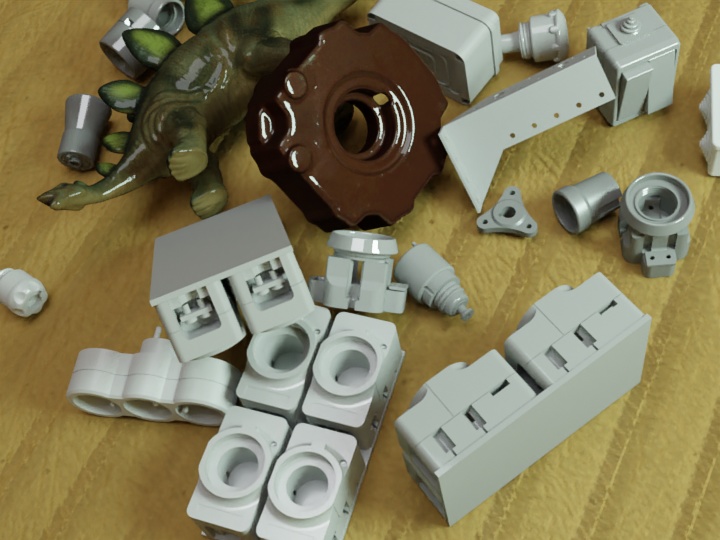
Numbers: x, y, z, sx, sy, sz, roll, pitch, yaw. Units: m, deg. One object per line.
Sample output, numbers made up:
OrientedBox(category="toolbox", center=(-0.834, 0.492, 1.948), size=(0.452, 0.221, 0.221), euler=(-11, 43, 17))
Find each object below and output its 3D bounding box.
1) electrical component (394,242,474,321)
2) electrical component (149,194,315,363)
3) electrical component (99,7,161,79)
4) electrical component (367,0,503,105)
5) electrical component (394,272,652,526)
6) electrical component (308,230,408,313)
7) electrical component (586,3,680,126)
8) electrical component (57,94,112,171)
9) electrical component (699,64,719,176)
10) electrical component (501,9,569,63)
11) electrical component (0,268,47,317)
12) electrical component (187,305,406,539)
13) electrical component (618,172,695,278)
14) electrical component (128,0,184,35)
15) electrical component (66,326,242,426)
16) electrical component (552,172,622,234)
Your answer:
OrientedBox(category="electrical component", center=(0.062, 0.012, 0.878), size=(0.040, 0.040, 0.078), euler=(-38, 61, -13))
OrientedBox(category="electrical component", center=(-0.101, 0.005, 0.843), size=(0.105, 0.060, 0.186), euler=(-22, 17, -3))
OrientedBox(category="electrical component", center=(-0.223, -0.222, 1.059), size=(0.055, 0.055, 0.047), euler=(35, 74, 26))
OrientedBox(category="electrical component", center=(0.071, -0.213, 0.990), size=(0.113, 0.078, 0.057), euler=(31, 72, 24))
OrientedBox(category="electrical component", center=(0.117, 0.092, 0.783), size=(0.186, 0.105, 0.060), euler=(-34, 60, -11))
OrientedBox(category="electrical component", center=(0.000, 0.000, 0.860), size=(0.078, 0.058, 0.057), euler=(8, 98, 7))
OrientedBox(category="electrical component", center=(0.236, -0.178, 0.930), size=(0.062, 0.096, 0.061), euler=(-24, 58, -5))
OrientedBox(category="electrical component", center=(-0.263, -0.128, 1.017), size=(0.044, 0.044, 0.065), euler=(1, 64, 10))
OrientedBox(category="electrical component", center=(0.339, -0.124, 0.908), size=(0.100, 0.048, 0.099), euler=(3, 60, 11))
OrientedBox(category="electrical component", center=(0.161, -0.213, 0.996), size=(0.062, 0.048, 0.048), euler=(-6, 58, 14))
OrientedBox(category="electrical component", center=(-0.305, 0.014, 0.942), size=(0.061, 0.035, 0.035), euler=(30, 68, 26))
OrientedBox(category="electrical component", center=(-0.046, 0.120, 0.820), size=(0.105, 0.060, 0.186), euler=(12, 62, 16))
OrientedBox(category="electrical component", center=(0.239, -0.042, 0.871), size=(0.058, 0.057, 0.078), euler=(-4, 59, 7))
OrientedBox(category="electrical component", center=(-0.207, -0.262, 1.088), size=(0.046, 0.040, 0.040), euler=(30, 68, 29))
OrientedBox(category="electrical component", center=(-0.162, 0.079, 0.868), size=(0.138, 0.052, 0.073), euler=(3, 60, 12))
OrientedBox(category="electrical component", center=(0.191, -0.057, 0.900), size=(0.046, 0.040, 0.040), euler=(-27, 59, -13))
